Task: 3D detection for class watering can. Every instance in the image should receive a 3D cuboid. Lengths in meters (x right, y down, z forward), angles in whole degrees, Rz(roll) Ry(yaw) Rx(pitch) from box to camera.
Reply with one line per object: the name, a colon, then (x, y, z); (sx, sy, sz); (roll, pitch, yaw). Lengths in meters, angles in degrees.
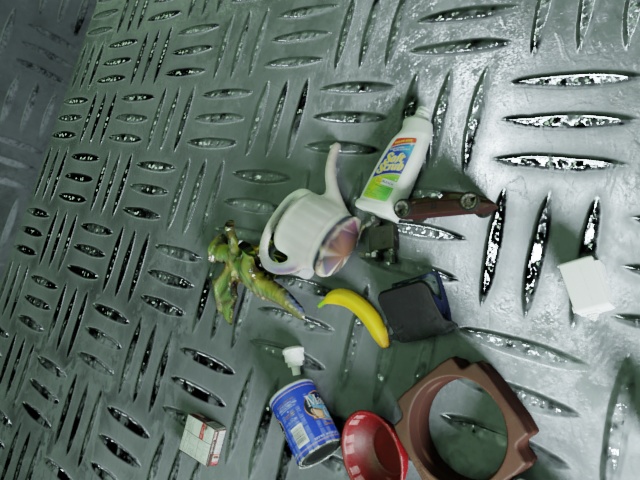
watering can: (0.004, -0.059, 1.170); (0.227, 0.102, 0.350); (30, 80, 34)

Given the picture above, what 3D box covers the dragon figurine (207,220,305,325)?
dragon figurine: (-0.186, 0.108, 1.284); (0.238, 0.122, 0.418); (-59, 47, 29)
